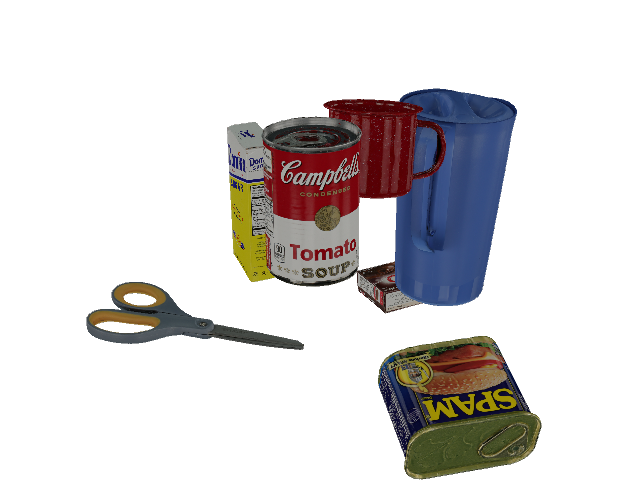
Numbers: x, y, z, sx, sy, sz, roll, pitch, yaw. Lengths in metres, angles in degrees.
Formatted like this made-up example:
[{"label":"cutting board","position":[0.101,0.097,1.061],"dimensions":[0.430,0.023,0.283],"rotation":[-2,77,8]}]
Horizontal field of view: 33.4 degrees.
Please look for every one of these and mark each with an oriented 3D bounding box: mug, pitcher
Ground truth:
[{"label":"mug","position":[0.060,-0.086,1.007],"dimensions":[0.117,0.081,0.093],"rotation":[2,15,-2]},{"label":"pitcher","position":[0.145,-0.046,1.248],"dimensions":[0.149,0.243,0.145],"rotation":[-6,26,-20]}]

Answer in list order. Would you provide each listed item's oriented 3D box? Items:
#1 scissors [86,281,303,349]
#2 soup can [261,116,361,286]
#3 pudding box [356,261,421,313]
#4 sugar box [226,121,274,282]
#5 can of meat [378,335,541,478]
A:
[{"label":"scissors","position":[-0.119,0.072,1.016],"dimensions":[0.201,0.016,0.096],"rotation":[1,32,-6]},{"label":"soup can","position":[-0.006,-0.027,0.743],"dimensions":[0.068,0.102,0.068],"rotation":[0,24,0]},{"label":"pudding box","position":[0.123,0.064,1.582],"dimensions":[0.113,0.039,0.090],"rotation":[-15,24,-21]},{"label":"sugar box","position":[-0.083,-0.048,1.312],"dimensions":[0.048,0.176,0.093],"rotation":[-11,26,-16]},{"label":"can of meat","position":[0.100,0.122,0.797],"dimensions":[0.102,0.057,0.084],"rotation":[-7,42,-12]}]
